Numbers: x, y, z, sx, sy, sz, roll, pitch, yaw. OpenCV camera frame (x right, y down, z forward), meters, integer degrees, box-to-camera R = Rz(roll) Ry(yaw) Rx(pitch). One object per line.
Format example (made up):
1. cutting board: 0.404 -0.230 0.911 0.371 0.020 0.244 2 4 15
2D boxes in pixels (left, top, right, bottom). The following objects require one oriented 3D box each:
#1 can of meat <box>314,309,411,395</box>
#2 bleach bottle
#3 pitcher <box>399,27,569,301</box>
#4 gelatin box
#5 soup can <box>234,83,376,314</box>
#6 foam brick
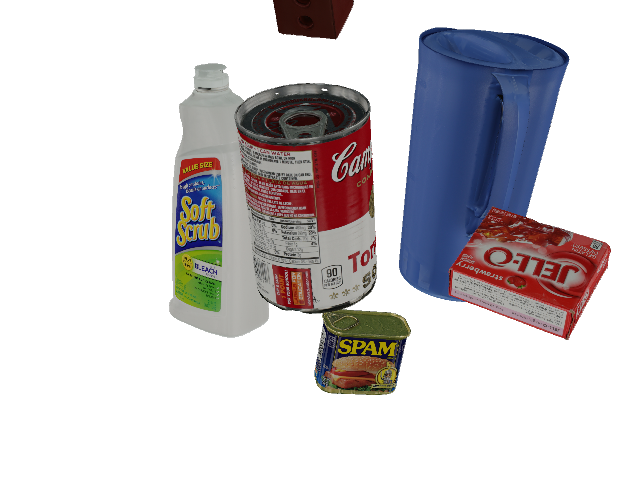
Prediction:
1. can of meat: 0.047 0.132 1.249 0.102 0.084 0.057 4 24 -13
2. bleach bottle: -0.100 -0.040 0.996 0.103 0.251 0.067 17 29 38
3. pitcher: 0.142 -0.065 0.983 0.145 0.243 0.148 24 30 32
4. gelatin box: 0.142 0.020 0.725 0.089 0.030 0.073 20 47 23
5. soup can: -0.006 -0.021 0.553 0.068 0.102 0.068 -3 30 2
6. foam brick: -0.008 -0.209 0.859 0.053 0.051 0.078 9 -37 16
